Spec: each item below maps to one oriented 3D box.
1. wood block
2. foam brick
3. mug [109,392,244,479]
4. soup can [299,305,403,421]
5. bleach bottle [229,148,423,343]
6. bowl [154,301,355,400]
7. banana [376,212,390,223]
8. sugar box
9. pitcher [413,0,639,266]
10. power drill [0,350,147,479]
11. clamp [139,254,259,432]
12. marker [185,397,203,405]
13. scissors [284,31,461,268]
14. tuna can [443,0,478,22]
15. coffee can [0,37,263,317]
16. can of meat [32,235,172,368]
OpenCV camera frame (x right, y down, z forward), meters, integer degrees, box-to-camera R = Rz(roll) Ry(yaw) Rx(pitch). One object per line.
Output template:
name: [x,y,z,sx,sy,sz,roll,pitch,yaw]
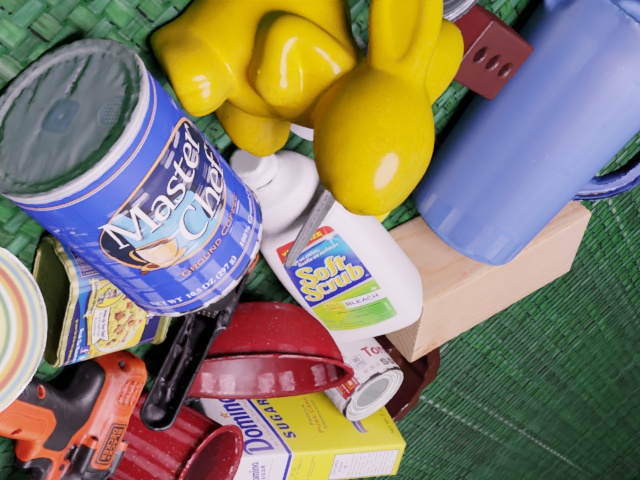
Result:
wood block: [0.144,0.016,1.015,0.205,0.090,0.091,-26,147,-24]
foam brick: [0.113,-0.146,0.796,0.053,0.051,0.078,-52,149,18]
mug: [-0.124,0.184,0.863,0.093,0.082,0.117,-18,127,-59]
soup can: [0.019,0.106,0.972,0.068,0.102,0.068,-29,148,-21]
bleach bottle: [-0.005,0.001,0.831,0.103,0.068,0.250,-14,148,21]
bowl: [-0.054,0.088,0.866,0.162,0.055,0.162,-3,161,-1]
banana: [0.049,-0.073,0.840,0.069,0.037,0.198,-16,144,-10]
sugar box: [-0.021,0.175,0.968,0.176,0.093,0.048,2,121,-25]
pitcher: [0.195,-0.092,0.881,0.144,0.149,0.243,-7,140,-54]
power drill: [-0.218,0.154,0.757,0.187,0.057,0.184,24,88,-60]
clamp: [-0.083,0.057,0.759,0.120,0.039,0.171,-63,177,21]
marker: [-0.110,0.133,0.938,0.120,0.020,0.020,-13,140,-40]
scissors: [0.024,-0.076,0.716,0.201,0.016,0.096,-50,148,-5]
tuna can: [0.081,-0.186,0.723,0.086,0.034,0.086,-30,149,-20]
coffee can: [-0.108,-0.032,0.610,0.103,0.103,0.140,-41,141,-1]
can of meat: [-0.147,0.034,0.724,0.083,0.057,0.102,-14,140,-37]
